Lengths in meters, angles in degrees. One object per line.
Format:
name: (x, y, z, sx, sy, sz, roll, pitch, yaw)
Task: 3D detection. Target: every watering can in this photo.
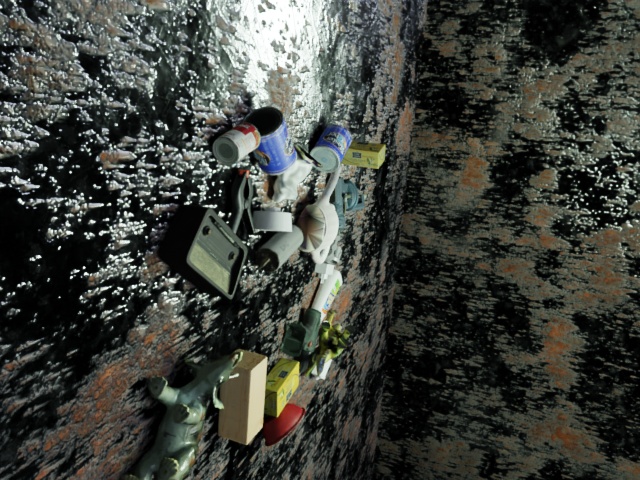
watering can: (0.005, -0.086, 1.709, 0.225, 0.104, 0.346, -9, 107, -70)

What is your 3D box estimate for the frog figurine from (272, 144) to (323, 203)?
frog figurine: (-0.089, -0.183, 1.447, 0.158, 0.123, 0.138, -47, 176, 12)

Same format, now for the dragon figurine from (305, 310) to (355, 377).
dragon figurine: (0.013, 0.414, 1.885, 0.238, 0.122, 0.418, -64, 174, 33)
